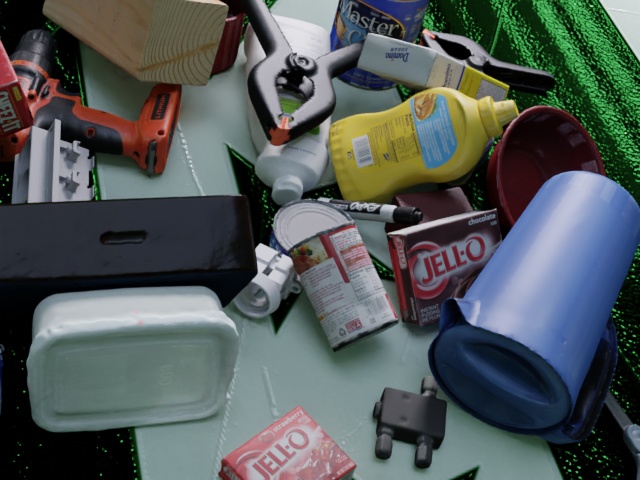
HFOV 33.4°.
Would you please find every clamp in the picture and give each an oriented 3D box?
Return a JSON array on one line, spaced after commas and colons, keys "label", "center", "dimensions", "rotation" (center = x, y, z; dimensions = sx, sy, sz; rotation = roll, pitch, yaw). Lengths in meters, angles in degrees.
[{"label": "clamp", "center": [-0.014, -0.176, 1.125], "dimensions": [0.164, 0.036, 0.210], "rotation": [14, 50, -12]}, {"label": "clamp", "center": [0.188, -0.197, 1.285], "dimensions": [0.171, 0.039, 0.120], "rotation": [26, 41, 14]}]

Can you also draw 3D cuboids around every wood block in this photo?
[{"label": "wood block", "center": [-0.201, -0.244, 1.137], "dimensions": [0.090, 0.090, 0.206], "rotation": [-3, 29, -44]}]

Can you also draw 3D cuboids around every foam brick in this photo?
[{"label": "foam brick", "center": [0.113, -0.015, 1.084], "dimensions": [0.078, 0.051, 0.053], "rotation": [-7, 51, -21]}]

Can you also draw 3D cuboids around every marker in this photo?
[{"label": "marker", "center": [0.049, -0.028, 1.061], "dimensions": [0.121, 0.020, 0.020], "rotation": [7, 37, 35]}]

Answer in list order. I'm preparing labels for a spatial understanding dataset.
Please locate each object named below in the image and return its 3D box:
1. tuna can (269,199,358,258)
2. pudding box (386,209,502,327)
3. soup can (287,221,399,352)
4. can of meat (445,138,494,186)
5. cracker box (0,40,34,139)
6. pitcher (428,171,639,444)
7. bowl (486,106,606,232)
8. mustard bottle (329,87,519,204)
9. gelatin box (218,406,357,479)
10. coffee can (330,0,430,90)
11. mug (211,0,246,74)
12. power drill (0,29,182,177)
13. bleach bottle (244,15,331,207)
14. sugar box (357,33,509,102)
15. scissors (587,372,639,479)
[{"label": "tuna can", "center": [-0.007, 0.001, 1.049], "dimensions": [0.086, 0.034, 0.086], "rotation": [8, 46, -8]}, {"label": "pudding box", "center": [0.124, 0.025, 1.026], "dimensions": [0.113, 0.090, 0.039], "rotation": [-16, 10, -29]}, {"label": "soup can", "center": [0.022, 0.043, 0.970], "dimensions": [0.068, 0.069, 0.102], "rotation": [-20, 81, -30]}, {"label": "can of meat", "center": [0.132, -0.109, 1.158], "dimensions": [0.102, 0.057, 0.083], "rotation": [30, 24, 12]}, {"label": "cracker box", "center": [-0.402, -0.141, 1.015], "dimensions": [0.213, 0.072, 0.164], "rotation": [-23, 56, -13]}, {"label": "pitcher", "center": [0.214, 0.057, 0.979], "dimensions": [0.145, 0.149, 0.242], "rotation": [21, 51, 22]}, {"label": "bowl", "center": [0.228, -0.056, 1.121], "dimensions": [0.161, 0.055, 0.162], "rotation": [6, 80, -33]}, {"label": "mustard bottle", "center": [0.107, -0.102, 1.084], "dimensions": [0.192, 0.058, 0.096], "rotation": [-18, 69, 19]}, {"label": "gelatin box", "center": [-0.026, 0.188, 0.871], "dimensions": [0.089, 0.030, 0.073], "rotation": [-29, 60, -35]}, {"label": "coffee can", "center": [0.069, -0.261, 1.239], "dimensions": [0.102, 0.140, 0.103], "rotation": [8, 46, -9]}, {"label": "mug", "center": [-0.125, -0.251, 1.219], "dimensions": [0.093, 0.082, 0.117], "rotation": [23, 46, 7]}, {"label": "power drill", "center": [-0.241, -0.142, 1.105], "dimensions": [0.187, 0.057, 0.184], "rotation": [8, 50, -4]}, {"label": "bleach bottle", "center": [-0.039, -0.138, 1.151], "dimensions": [0.102, 0.068, 0.251], "rotation": [9, 48, -9]}, {"label": "sugar box", "center": [0.128, -0.180, 1.174], "dimensions": [0.093, 0.048, 0.175], "rotation": [22, 5, 34]}, {"label": "scissors", "center": [0.307, 0.187, 0.974], "dimensions": [0.096, 0.016, 0.202], "rotation": [3, 47, -14]}]
